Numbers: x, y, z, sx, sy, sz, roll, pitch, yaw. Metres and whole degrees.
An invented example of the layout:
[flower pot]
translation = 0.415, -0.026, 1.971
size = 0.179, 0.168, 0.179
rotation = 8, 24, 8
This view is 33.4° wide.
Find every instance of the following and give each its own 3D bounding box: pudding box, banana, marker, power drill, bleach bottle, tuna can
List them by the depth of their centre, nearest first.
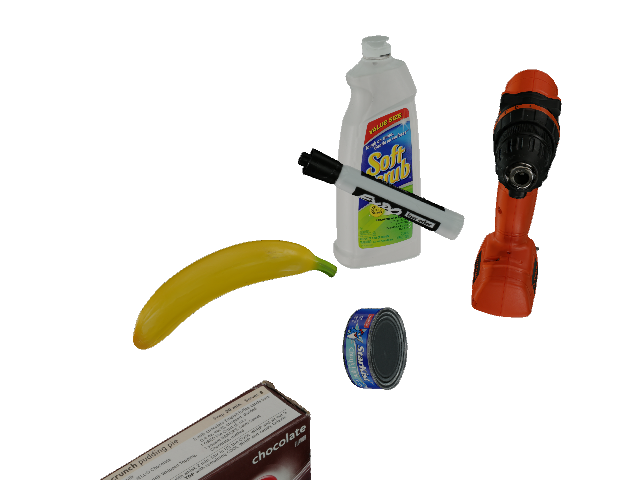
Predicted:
[pudding box]
translation = -0.056, 0.131, 0.507
size = 0.113, 0.090, 0.039
rotation = -30, 46, -34
[marker]
translation = 0.041, -0.032, 0.728
size = 0.121, 0.020, 0.020
rotation = 24, -4, -10
[power drill]
translation = 0.165, -0.032, 0.896
size = 0.057, 0.188, 0.184
rotation = 10, 31, 10
[banana]
translation = -0.088, 0.042, 0.930
size = 0.198, 0.069, 0.037
rotation = -20, 30, 12
[tuna can]
translation = 0.057, 0.113, 1.117
size = 0.034, 0.086, 0.086
rotation = -2, -1, 31
[bleach bottle]
translation = 0.059, -0.099, 1.182
size = 0.102, 0.251, 0.068
rotation = -10, 24, -13
